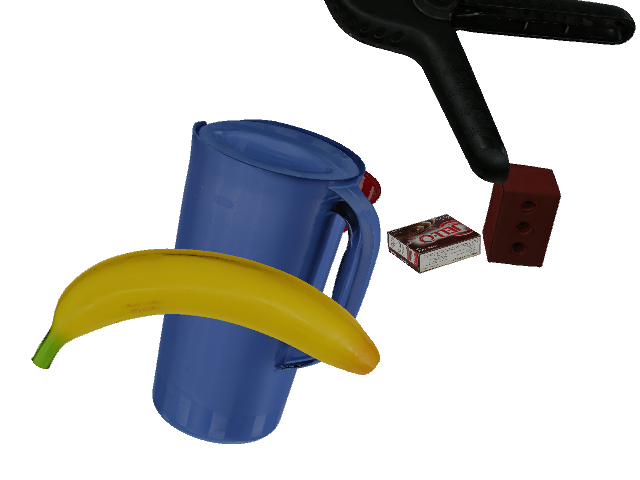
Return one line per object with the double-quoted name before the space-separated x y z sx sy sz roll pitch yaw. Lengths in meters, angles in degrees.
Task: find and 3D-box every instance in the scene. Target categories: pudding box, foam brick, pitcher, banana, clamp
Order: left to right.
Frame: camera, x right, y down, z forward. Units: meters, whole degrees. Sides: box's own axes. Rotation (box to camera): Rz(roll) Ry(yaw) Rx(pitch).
"banana" -0.064 0.039 0.607 0.198 0.070 0.037 2 19 0
"pitcher" -0.050 0.037 0.829 0.145 0.243 0.149 11 21 -9
"pudding box" 0.170 0.004 1.600 0.113 0.039 0.090 -18 29 -22
"clamp" 0.070 -0.130 0.652 0.210 0.164 0.036 30 -32 11
"foam brick" 0.182 -0.024 0.971 0.053 0.078 0.051 6 32 -1

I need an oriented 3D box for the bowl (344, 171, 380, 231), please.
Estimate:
"bowl" -0.014 -0.044 1.228 0.162 0.055 0.162 6 27 -3
